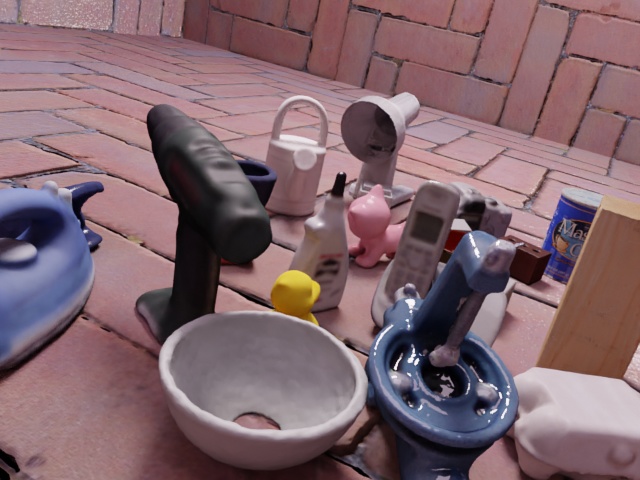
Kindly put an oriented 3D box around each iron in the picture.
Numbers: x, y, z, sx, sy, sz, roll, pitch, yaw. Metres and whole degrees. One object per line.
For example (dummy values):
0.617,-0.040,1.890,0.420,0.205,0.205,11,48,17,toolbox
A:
-0.287,0.011,0.531,0.118,0.141,0.258,15,22,7,iron

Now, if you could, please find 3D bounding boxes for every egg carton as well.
0.242,0.174,0.523,0.150,0.069,0.107,9,22,-8,egg carton

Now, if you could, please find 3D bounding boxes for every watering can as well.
-0.037,-0.144,0.971,0.101,0.194,0.172,-3,27,-33,watering can

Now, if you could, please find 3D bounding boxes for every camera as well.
0.257,-0.059,1.050,0.143,0.101,0.136,3,24,-23,camera

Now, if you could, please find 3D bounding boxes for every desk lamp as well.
0.122,-0.179,1.115,0.117,0.213,0.204,23,24,25,desk lamp

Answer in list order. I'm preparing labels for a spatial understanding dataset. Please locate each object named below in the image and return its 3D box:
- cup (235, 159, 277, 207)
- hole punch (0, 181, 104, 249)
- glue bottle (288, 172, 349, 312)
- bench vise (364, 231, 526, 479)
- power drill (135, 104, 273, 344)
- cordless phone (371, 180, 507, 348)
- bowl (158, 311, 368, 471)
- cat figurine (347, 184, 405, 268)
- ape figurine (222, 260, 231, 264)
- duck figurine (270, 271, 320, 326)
-0.127,-0.071,0.877,0.117,0.095,0.092,26,25,29,cup
-0.325,-0.032,0.680,0.101,0.091,0.109,16,22,9,hole punch
0.006,0.002,0.669,0.078,0.173,0.037,-7,29,-39,glue bottle
0.087,0.076,0.473,0.122,0.220,0.206,2,24,-24,bench vise
-0.131,-0.010,0.576,0.076,0.208,0.228,-6,28,-38,power drill
0.147,0.035,0.652,0.147,0.185,0.094,19,23,15,cordless phone
-0.049,0.129,0.465,0.167,0.075,0.167,11,22,-4,bowl
0.089,-0.021,0.845,0.128,0.118,0.067,3,24,-21,cat figurine
-0.110,-0.016,0.758,0.077,0.092,0.076,22,24,22,ape figurine
-0.036,0.074,0.590,0.077,0.086,0.105,26,25,29,duck figurine
